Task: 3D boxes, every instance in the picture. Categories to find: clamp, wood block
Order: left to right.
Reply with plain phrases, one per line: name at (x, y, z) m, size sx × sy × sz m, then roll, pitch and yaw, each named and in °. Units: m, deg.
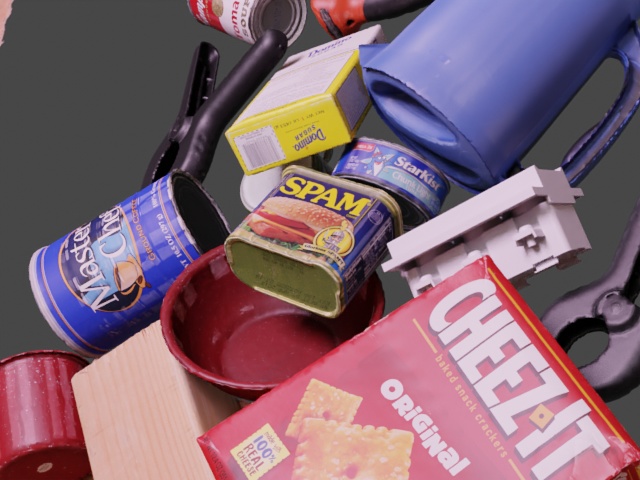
wood block at (-0.097, 0.170, 0.749) m, size 0.091 × 0.090 × 0.206 m, roll -33°, pitch 49°, yaw 9°
clamp at (-0.105, -0.096, 0.937) m, size 0.165 × 0.036 × 0.210 m, roll -2°, pitch 61°, yaw 59°
clamp at (0.202, 0.052, 0.671) m, size 0.171 × 0.039 × 0.120 m, roll -49°, pitch 42°, yaw 1°

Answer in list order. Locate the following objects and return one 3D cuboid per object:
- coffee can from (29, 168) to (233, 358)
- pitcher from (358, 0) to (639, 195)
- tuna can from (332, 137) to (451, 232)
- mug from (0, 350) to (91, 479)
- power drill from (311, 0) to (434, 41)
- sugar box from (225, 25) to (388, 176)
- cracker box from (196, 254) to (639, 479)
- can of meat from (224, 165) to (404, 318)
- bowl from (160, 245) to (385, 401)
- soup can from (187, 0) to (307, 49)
coffee can at (-0.149, 0.020, 0.870) m, size 0.140 × 0.102 × 0.103 m, roll -29°, pitch 50°, yaw 13°
pitcher at (0.162, -0.152, 0.779) m, size 0.243 × 0.149 × 0.145 m, roll -46°, pitch 26°, yaw -6°
tuna can at (0.051, -0.040, 0.794) m, size 0.086 × 0.086 × 0.033 m, roll 13°, pitch 70°, yaw 37°
mug at (-0.209, 0.144, 0.848) m, size 0.117 × 0.093 × 0.081 m, roll -8°, pitch 54°, yaw -15°
power drill at (0.089, -0.252, 0.926) m, size 0.188 × 0.057 × 0.184 m, roll -8°, pitch 57°, yaw 28°
sugar box at (-0.002, -0.114, 0.850) m, size 0.093 × 0.048 × 0.176 m, roll -16°, pitch 20°, yaw 24°
cracker box at (0.056, 0.131, 0.619) m, size 0.213 × 0.072 × 0.164 m, roll -33°, pitch 51°, yaw 1°
can of meat at (-0.005, 0.001, 0.761) m, size 0.102 × 0.057 × 0.083 m, roll 19°, pitch 49°, yaw 27°
bowl at (-0.032, 0.065, 0.776) m, size 0.162 × 0.055 × 0.162 m, roll -5°, pitch 40°, yaw 4°
soup can at (-0.068, -0.220, 0.998) m, size 0.102 × 0.068 × 0.068 m, roll 31°, pitch 80°, yaw 42°
